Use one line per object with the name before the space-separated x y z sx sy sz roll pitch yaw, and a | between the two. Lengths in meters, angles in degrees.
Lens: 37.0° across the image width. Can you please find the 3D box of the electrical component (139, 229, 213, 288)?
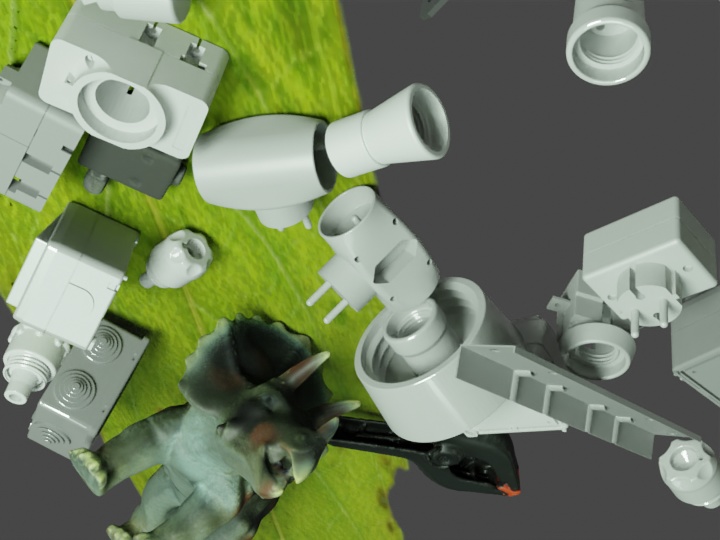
electrical component | -0.131 -0.003 0.741 0.035 0.035 0.061 38 136 -26

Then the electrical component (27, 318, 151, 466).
electrical component | -0.208 0.091 0.816 0.048 0.099 0.099 29 147 -7

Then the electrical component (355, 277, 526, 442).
electrical component | 0.047 0.052 0.706 0.108 0.108 0.060 -18 125 30

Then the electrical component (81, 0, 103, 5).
electrical component | -0.063 -0.184 0.476 0.150 0.089 0.061 -8 135 22

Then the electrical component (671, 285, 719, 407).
electrical component | 0.242 0.043 0.678 0.062 0.061 0.096 34 135 -24

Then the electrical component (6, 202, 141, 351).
electrical component | -0.190 -0.002 0.718 0.061 0.096 0.061 26 108 -15

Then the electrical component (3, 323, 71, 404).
electrical component | -0.258 0.075 0.840 0.048 0.062 0.048 7 139 6

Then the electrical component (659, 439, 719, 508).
electrical component | 0.258 0.159 0.819 0.043 0.043 0.062 -17 132 30

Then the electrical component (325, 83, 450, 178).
electrical component | 0.013 -0.077 0.617 0.065 0.044 0.044 -14 133 34

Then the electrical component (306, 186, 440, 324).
electrical component | 0.000 0.000 0.685 0.079 0.043 0.077 -45 124 -4

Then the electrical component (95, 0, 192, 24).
electrical component | -0.124 -0.152 0.565 0.078 0.040 0.040 7 139 7

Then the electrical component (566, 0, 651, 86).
electrical component | 0.123 -0.121 0.533 0.040 0.046 0.040 7 139 6

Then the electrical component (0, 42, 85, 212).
electrical component | -0.199 -0.087 0.650 0.056 0.050 0.089 27 137 -17

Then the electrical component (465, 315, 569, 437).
electrical component | 0.097 0.074 0.755 0.096 0.061 0.061 -10 135 35

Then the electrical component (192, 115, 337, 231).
electrical component | -0.052 -0.052 0.658 0.077 0.043 0.079 -4 137 18

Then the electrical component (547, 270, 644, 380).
electrical component | 0.154 0.037 0.697 0.066 0.055 0.048 16 139 -4

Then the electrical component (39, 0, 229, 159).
electrical component | -0.128 -0.107 0.606 0.089 0.055 0.050 22 138 -11

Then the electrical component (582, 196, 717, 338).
electrical component | 0.173 0.007 0.643 0.066 0.076 0.047 -25 127 36
